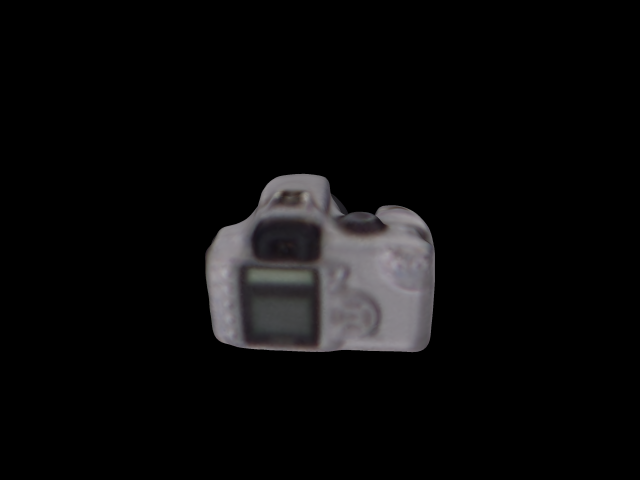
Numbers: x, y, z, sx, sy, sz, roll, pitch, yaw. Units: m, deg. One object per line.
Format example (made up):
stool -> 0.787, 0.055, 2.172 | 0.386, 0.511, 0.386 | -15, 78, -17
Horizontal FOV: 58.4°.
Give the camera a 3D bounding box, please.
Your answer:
camera -> 0.004, 0.001, 0.400 | 0.143, 0.101, 0.137 | 1, 23, 4
